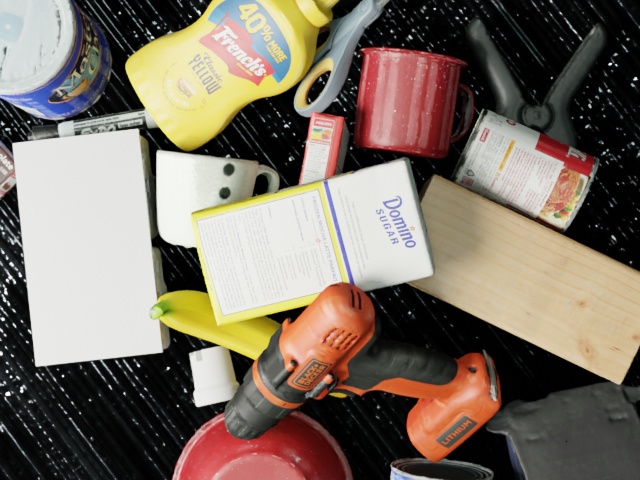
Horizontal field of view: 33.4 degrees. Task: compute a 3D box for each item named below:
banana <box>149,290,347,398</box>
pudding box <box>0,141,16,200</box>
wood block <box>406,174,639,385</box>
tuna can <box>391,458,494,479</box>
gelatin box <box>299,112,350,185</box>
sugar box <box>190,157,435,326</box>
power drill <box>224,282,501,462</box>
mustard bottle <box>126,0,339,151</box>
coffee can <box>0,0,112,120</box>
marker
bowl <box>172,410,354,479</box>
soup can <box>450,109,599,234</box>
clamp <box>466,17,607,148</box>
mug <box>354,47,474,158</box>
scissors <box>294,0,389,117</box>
[{"bbox_3d":[-0.063,0.084,0.897,0.197,0.070,0.037,24,113,-26],"label":"banana"},{"bbox_3d":[-0.324,-0.070,0.927,0.090,0.039,0.113,-44,88,-1],"label":"pudding box"},{"bbox_3d":[0.165,0.032,0.890,0.206,0.091,0.090,25,89,2],"label":"wood block"},{"bbox_3d":[0.101,0.206,0.888,0.086,0.086,0.034,4,90,1],"label":"tuna can"},{"bbox_3d":[0.002,-0.064,0.896,0.030,0.089,0.073,11,88,4],"label":"gelatin box"},{"bbox_3d":[-0.005,0.001,0.833,0.176,0.048,0.093,-13,96,8],"label":"sugar box"},{"bbox_3d":[0.035,0.123,0.860,0.187,0.057,0.185,20,132,-25],"label":"power drill"},{"bbox_3d":[-0.062,-0.159,0.884,0.192,0.058,0.096,-30,99,20],"label":"mustard bottle"},{"bbox_3d":[-0.236,-0.160,0.877,0.103,0.140,0.103,0,88,1],"label":"coffee can"},{"bbox_3d":[-0.196,-0.099,0.936,0.121,0.020,0.020,-9,88,1],"label":"marker"},{"bbox_3d":[-0.050,0.223,0.906,0.162,0.055,0.162,0,88,0],"label":"bowl"},{"bbox_3d":[0.166,-0.057,0.872,0.102,0.068,0.068,25,89,5],"label":"soup can"},{"bbox_3d":[0.193,-0.112,0.920,0.120,0.039,0.171,-6,94,6],"label":"clamp"},{"bbox_3d":[0.082,-0.113,0.904,0.117,0.093,0.081,5,94,-35],"label":"mug"},{"bbox_3d":[0.036,-0.169,0.867,0.016,0.202,0.096,23,55,-38],"label":"scissors"}]
